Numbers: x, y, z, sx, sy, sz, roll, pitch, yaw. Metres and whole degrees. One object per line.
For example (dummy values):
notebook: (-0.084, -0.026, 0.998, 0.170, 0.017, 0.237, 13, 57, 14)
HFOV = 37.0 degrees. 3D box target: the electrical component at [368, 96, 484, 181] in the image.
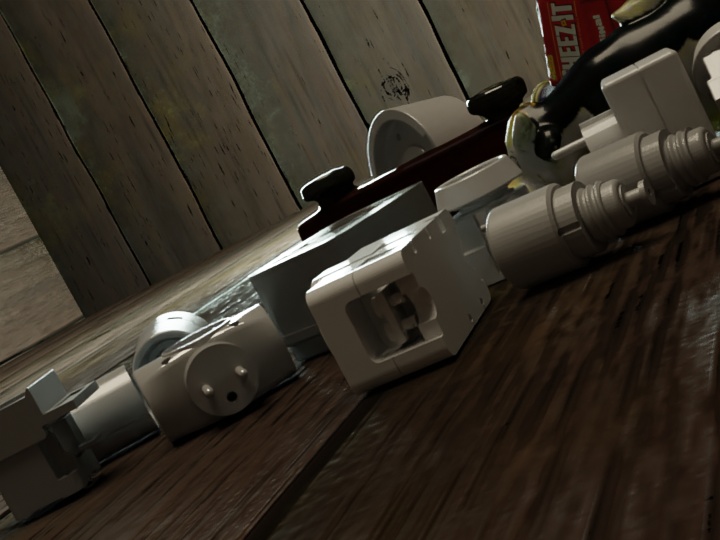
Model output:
electrical component: (0.061, -0.075, 0.790, 0.060, 0.108, 0.108, -24, 4, -25)

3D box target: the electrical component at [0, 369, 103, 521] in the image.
electrical component: (-0.174, 0.095, 0.574, 0.081, 0.063, 0.042, -27, 5, 6)

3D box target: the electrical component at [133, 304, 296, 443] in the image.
electrical component: (-0.074, 0.055, 0.562, 0.077, 0.044, 0.079, -29, 6, -12)

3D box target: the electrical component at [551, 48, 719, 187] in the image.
electrical component: (0.137, -0.066, 0.549, 0.077, 0.065, 0.047, -26, 6, 16)

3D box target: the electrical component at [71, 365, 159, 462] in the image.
electrical component: (-0.164, 0.094, 0.629, 0.081, 0.043, 0.043, -29, 6, -11)

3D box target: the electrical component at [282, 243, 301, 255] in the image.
electrical component: (-0.018, -0.014, 0.884, 0.077, 0.044, 0.079, -25, 7, 19)

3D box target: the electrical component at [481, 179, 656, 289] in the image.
electrical component: (0.093, -0.020, 0.479, 0.078, 0.040, 0.040, -23, 7, 32)

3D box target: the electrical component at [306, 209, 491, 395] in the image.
electrical component: (0.016, 0.014, 0.483, 0.056, 0.050, 0.089, -25, 6, 22)

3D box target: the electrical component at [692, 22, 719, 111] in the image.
electrical component: (0.191, -0.092, 0.524, 0.048, 0.066, 0.055, -25, 40, 21)

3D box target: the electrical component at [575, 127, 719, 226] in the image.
electrical component: (0.137, -0.046, 0.500, 0.078, 0.040, 0.040, -23, 8, 35)

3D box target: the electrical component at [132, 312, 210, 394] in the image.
electrical component: (-0.117, 0.058, 0.682, 0.055, 0.055, 0.047, -28, 10, -1)

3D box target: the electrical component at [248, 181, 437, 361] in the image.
electrical component: (0.000, 0.000, 0.635, 0.078, 0.057, 0.113, -23, 8, 36)

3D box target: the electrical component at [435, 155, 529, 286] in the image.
electrical component: (0.069, -0.026, 0.559, 0.066, 0.055, 0.048, -24, 7, 27)
